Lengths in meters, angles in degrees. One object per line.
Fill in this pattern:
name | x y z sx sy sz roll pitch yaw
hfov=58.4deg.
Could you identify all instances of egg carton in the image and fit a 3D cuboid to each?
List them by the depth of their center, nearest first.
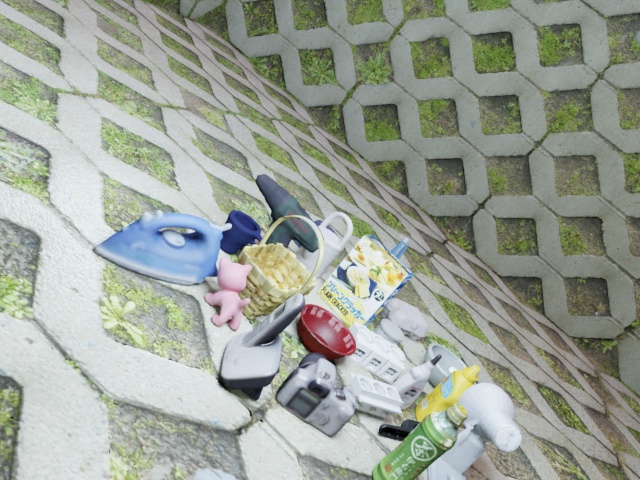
egg carton | 0.254 0.239 1.718 0.151 0.069 0.107 27 23 -30

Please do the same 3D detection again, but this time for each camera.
camera | 0.003 0.285 1.128 0.143 0.100 0.137 36 20 -8

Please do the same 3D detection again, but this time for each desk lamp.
desk lamp | 0.335 0.432 1.224 0.118 0.213 0.203 37 20 -5

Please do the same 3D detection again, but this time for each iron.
iron | -0.303 -0.003 1.157 0.259 0.141 0.118 16 29 -47

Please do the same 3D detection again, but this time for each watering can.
watering can | 0.016 0.007 1.620 0.101 0.194 0.173 40 20 4

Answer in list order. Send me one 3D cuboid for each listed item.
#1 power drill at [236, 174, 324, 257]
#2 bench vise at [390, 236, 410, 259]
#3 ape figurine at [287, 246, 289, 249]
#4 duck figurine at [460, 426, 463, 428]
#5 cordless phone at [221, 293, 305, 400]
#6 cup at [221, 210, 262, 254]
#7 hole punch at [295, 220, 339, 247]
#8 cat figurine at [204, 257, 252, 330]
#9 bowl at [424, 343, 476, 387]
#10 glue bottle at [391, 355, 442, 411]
power drill | -0.115 -0.023 1.433 0.230 0.208 0.075 37 19 -4
bench vise | 0.197 0.095 1.709 0.122 0.219 0.207 34 20 -12
ape figurine | -0.109 0.006 1.555 0.078 0.092 0.076 16 29 -47
duck figurine | 0.378 0.431 1.493 0.104 0.086 0.077 38 19 -1
cordless phone | -0.095 0.184 1.048 0.094 0.185 0.147 33 20 -16
cup | -0.196 -0.003 1.414 0.117 0.095 0.092 43 20 12
hole punch | -0.008 -0.001 1.749 0.108 0.091 0.101 45 21 18
cat figurine | -0.180 0.101 1.182 0.067 0.117 0.127 20 27 -42
bowl | 0.344 0.370 1.582 0.168 0.074 0.167 34 20 -14
glue bottle | 0.220 0.323 1.320 0.078 0.173 0.037 22 25 -38
